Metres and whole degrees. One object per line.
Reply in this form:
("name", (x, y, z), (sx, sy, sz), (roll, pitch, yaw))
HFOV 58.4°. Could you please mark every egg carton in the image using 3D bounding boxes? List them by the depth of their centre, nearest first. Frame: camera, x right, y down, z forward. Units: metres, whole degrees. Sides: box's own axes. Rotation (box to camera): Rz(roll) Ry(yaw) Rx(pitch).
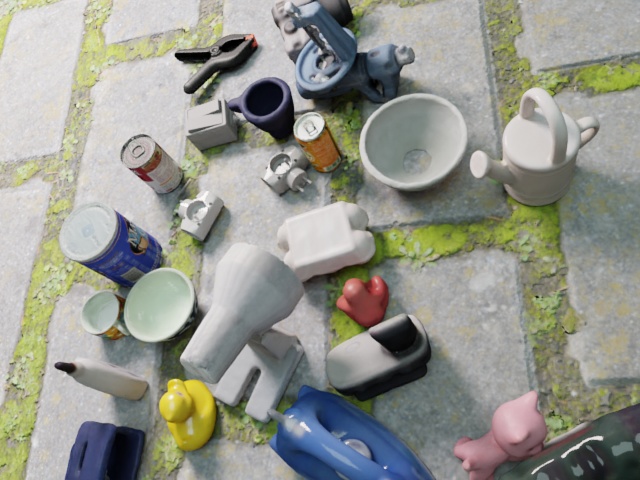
("egg carton", (0.008, 0.003, 0.886), (0.150, 0.069, 0.107), (-18, 64, 9))

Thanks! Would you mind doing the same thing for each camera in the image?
("camera", (-0.009, -0.400, 1.043), (0.136, 0.101, 0.143), (-21, 64, 8))

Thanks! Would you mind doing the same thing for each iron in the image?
("iron", (0.048, 0.280, 0.718), (0.257, 0.142, 0.119), (25, 77, 24))

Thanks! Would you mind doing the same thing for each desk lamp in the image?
("desk lamp", (-0.097, 0.130, 0.784), (0.117, 0.214, 0.203), (19, 75, 23))

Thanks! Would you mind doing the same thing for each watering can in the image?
("watering can", (0.295, -0.126, 0.783), (0.173, 0.194, 0.100), (-43, 63, -3))

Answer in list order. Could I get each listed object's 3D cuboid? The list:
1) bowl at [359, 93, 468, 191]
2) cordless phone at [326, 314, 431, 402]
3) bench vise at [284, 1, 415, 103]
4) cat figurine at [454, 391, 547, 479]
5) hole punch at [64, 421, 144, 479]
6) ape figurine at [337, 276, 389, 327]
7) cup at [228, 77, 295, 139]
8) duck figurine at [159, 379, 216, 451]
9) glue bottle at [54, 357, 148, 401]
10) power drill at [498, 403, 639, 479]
("bowl", (0.150, -0.142, 0.901), (0.167, 0.075, 0.167), (-6, 67, 14))
("cordless phone", (0.067, 0.140, 0.746), (0.147, 0.185, 0.094), (-28, 63, 4))
("bench vise", (0.039, -0.316, 0.926), (0.207, 0.220, 0.121), (-16, 64, 10))
("cat figurine", (0.223, 0.243, 0.694), (0.128, 0.118, 0.067), (-35, 62, 0))
("hole punch", (-0.329, 0.325, 0.842), (0.101, 0.091, 0.109), (0, 68, 17))
("ape figurine", (0.059, 0.082, 0.825), (0.077, 0.092, 0.076), (-13, 65, 12))
("cup", (-0.093, -0.219, 0.995), (0.117, 0.095, 0.092), (-1, 68, 17))
("duck figurine", (-0.201, 0.252, 0.836), (0.077, 0.086, 0.104), (-15, 65, 11))
("glue bottle", (-0.332, 0.200, 0.849), (0.078, 0.173, 0.037), (19, 75, 23))
("power drill", (0.303, 0.235, 0.622), (0.229, 0.209, 0.075), (-30, 63, 3))
